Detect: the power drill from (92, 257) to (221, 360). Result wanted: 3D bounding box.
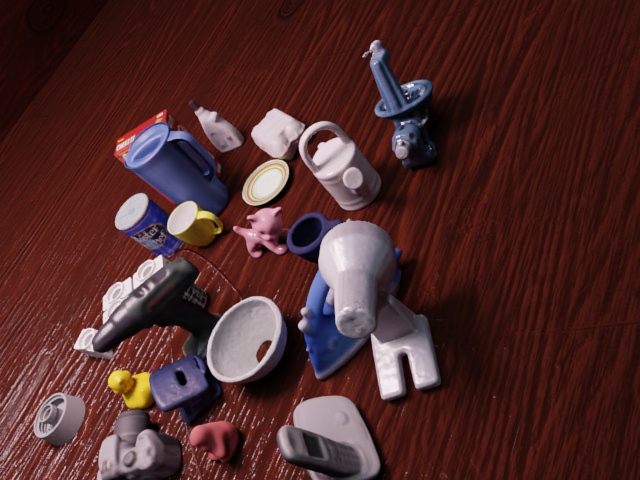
[{"bbox_3d":[-0.293,0.156,1.109,0.075,0.209,0.230,25,75,46],"label":"power drill"}]

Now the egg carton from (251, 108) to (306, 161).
[{"bbox_3d":[-0.099,-0.254,1.381,0.107,0.070,0.149,-48,43,-4],"label":"egg carton"}]

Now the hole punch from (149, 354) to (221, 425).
[{"bbox_3d":[-0.255,0.271,1.079,0.101,0.091,0.108,-45,43,0],"label":"hole punch"}]

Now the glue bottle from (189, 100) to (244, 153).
[{"bbox_3d":[-0.275,-0.298,1.473,0.078,0.174,0.037,-15,50,28],"label":"glue bottle"}]

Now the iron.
[{"bbox_3d":[0.029,0.096,0.959,0.118,0.142,0.258,14,68,43],"label":"iron"}]

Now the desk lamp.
[{"bbox_3d":[0.085,0.102,0.858,0.117,0.214,0.203,-25,46,20],"label":"desk lamp"}]

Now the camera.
[{"bbox_3d":[-0.341,0.378,1.054,0.143,0.101,0.136,-29,45,16],"label":"camera"}]

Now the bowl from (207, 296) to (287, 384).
[{"bbox_3d":[-0.120,0.193,1.048,0.167,0.075,0.167,-20,48,24],"label":"bowl"}]

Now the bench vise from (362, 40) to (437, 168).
[{"bbox_3d":[0.159,-0.258,1.075,0.121,0.220,0.207,-29,45,17],"label":"bench vise"}]

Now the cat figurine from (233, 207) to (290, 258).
[{"bbox_3d":[-0.120,-0.023,1.183,0.127,0.118,0.067,-10,53,32],"label":"cat figurine"}]

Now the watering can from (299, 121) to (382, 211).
[{"bbox_3d":[0.038,-0.148,1.102,0.172,0.195,0.101,21,73,45],"label":"watering can"}]

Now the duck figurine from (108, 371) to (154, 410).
[{"bbox_3d":[-0.386,0.297,1.163,0.104,0.086,0.077,4,61,39],"label":"duck figurine"}]

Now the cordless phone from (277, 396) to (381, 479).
[{"bbox_3d":[-0.004,0.275,0.813,0.094,0.186,0.147,-38,43,7],"label":"cordless phone"}]

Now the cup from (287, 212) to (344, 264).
[{"bbox_3d":[0.010,0.004,1.079,0.117,0.095,0.091,-19,48,25],"label":"cup"}]

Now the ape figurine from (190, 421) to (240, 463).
[{"bbox_3d":[-0.184,0.339,0.970,0.076,0.092,0.077,-48,43,-3],"label":"ape figurine"}]
